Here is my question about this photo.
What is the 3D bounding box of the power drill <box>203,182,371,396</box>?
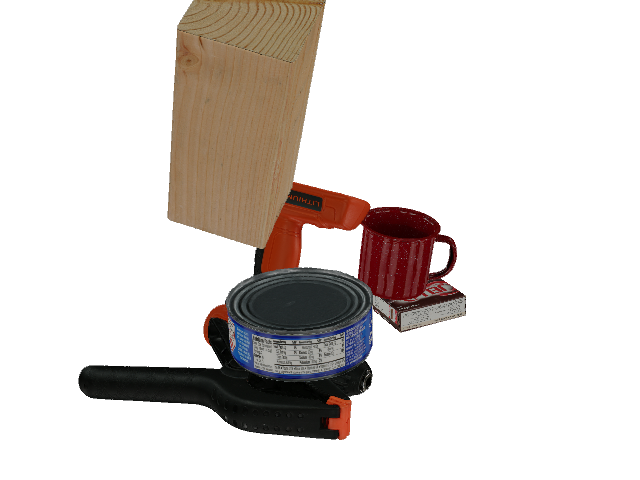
[{"bbox_3d":[-0.014,0.042,1.029,0.185,0.187,0.057,17,1,26],"label":"power drill"}]

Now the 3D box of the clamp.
[{"bbox_3d":[-0.061,0.109,0.845,0.210,0.036,0.164,11,19,27],"label":"clamp"}]

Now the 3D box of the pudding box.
[{"bbox_3d":[0.144,0.092,1.569,0.113,0.039,0.090,-15,22,-19],"label":"pudding box"}]

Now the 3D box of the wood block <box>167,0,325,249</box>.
[{"bbox_3d":[-0.063,-0.102,0.860,0.091,0.090,0.206,18,-41,5],"label":"wood block"}]

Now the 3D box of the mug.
[{"bbox_3d":[0.099,0.017,1.233,0.117,0.081,0.093,3,25,-6],"label":"mug"}]

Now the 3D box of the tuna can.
[{"bbox_3d":[-0.012,0.048,0.624,0.086,0.034,0.086,-2,23,1],"label":"tuna can"}]
